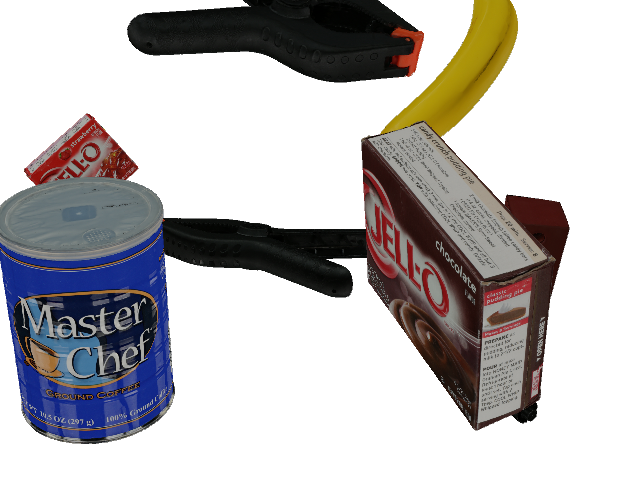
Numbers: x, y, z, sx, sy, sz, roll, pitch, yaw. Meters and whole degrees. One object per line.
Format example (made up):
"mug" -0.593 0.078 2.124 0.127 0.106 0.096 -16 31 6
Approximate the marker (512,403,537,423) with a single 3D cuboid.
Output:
"marker" 0.118 0.099 0.793 0.020 0.020 0.121 0 23 -32

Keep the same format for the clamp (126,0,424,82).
"clamp" -0.027 -0.129 0.643 0.171 0.120 0.039 21 -37 14

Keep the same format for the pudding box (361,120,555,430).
"pudding box" 0.058 0.013 0.479 0.039 0.090 0.114 -21 43 -16

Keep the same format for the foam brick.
"foam brick" 0.192 0.006 0.985 0.053 0.078 0.051 6 30 -2

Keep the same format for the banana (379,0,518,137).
"banana" 0.107 -0.132 0.837 0.070 0.197 0.037 2 -38 49

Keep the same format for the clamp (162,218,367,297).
"clamp" -0.053 0.008 0.896 0.210 0.036 0.164 6 12 5

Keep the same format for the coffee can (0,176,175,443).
"coffee can" -0.148 0.043 0.686 0.103 0.140 0.103 0 28 0

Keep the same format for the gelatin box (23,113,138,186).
"gelatin box" -0.242 -0.072 1.083 0.073 0.089 0.030 50 -7 -31
